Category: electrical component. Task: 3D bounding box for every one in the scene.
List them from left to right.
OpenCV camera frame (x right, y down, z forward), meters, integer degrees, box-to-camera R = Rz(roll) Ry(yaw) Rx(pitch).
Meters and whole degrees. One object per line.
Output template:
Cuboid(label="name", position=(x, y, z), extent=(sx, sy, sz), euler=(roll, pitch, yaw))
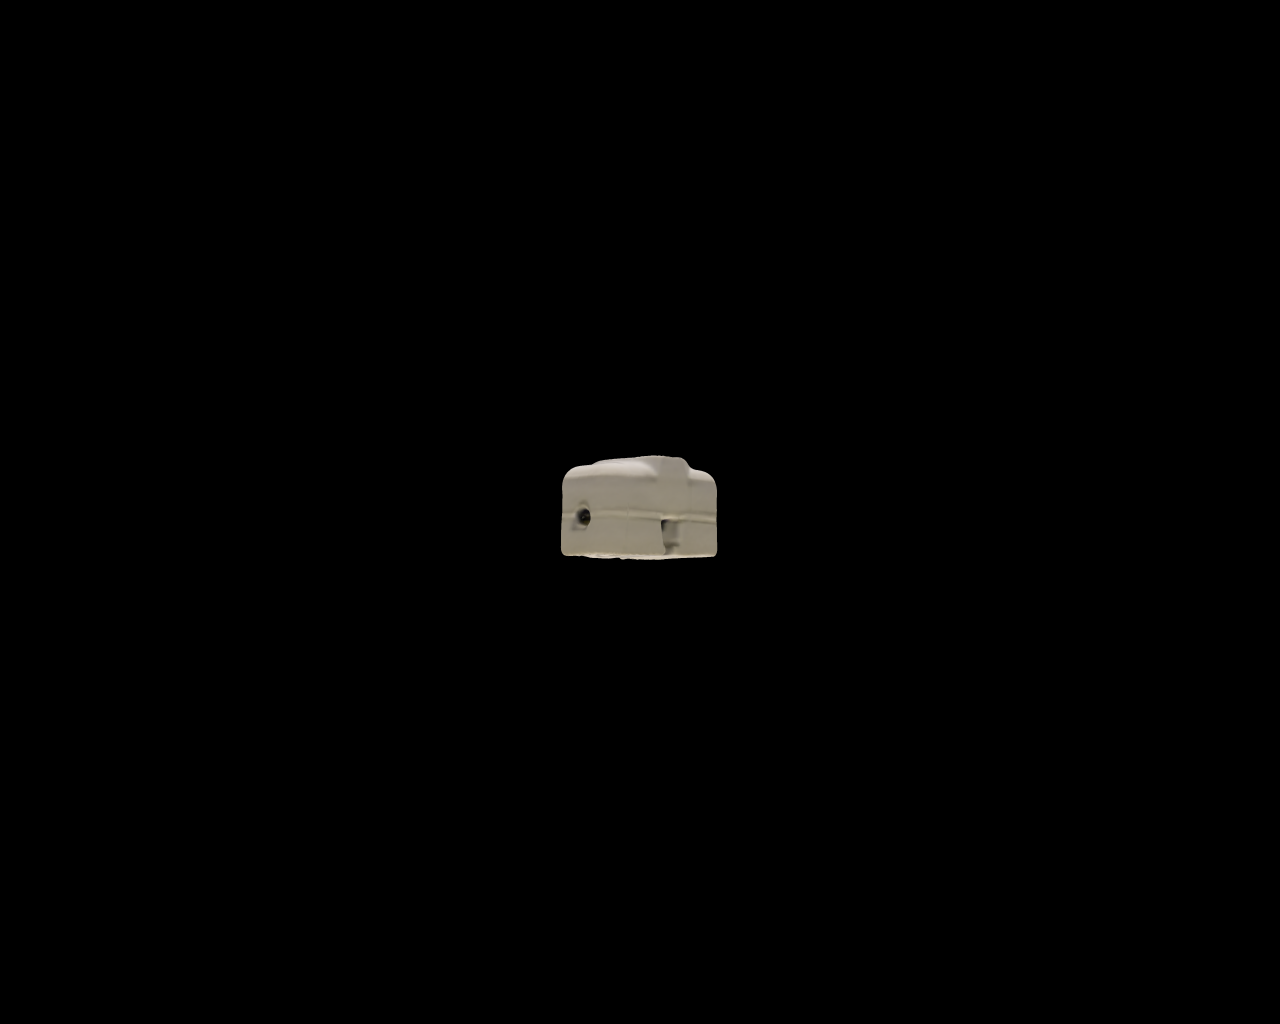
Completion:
Cuboid(label="electrical component", position=(0.001, -0.003, 0.650), extent=(0.095, 0.059, 0.053), euler=(4, -6, -43))
